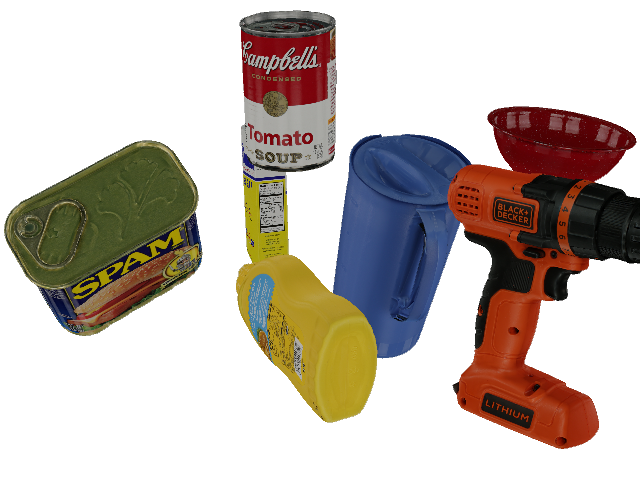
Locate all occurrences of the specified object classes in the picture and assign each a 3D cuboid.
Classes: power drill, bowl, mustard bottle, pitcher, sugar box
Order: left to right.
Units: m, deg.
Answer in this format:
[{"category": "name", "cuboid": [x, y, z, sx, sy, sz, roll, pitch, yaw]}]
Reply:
[{"category": "sugar box", "cuboid": [-0.070, -0.051, 1.329, 0.048, 0.176, 0.093, -9, 25, -12]}, {"category": "mustard bottle", "cuboid": [-0.023, 0.066, 0.902, 0.058, 0.096, 0.192, -13, 29, -25]}, {"category": "pitcher", "cuboid": [0.082, 0.018, 1.166, 0.145, 0.243, 0.149, 26, 41, 19]}, {"category": "bowl", "cuboid": [0.259, -0.100, 1.173, 0.162, 0.055, 0.162, 6, 22, -3]}, {"category": "power drill", "cuboid": [0.167, 0.047, 0.755, 0.057, 0.188, 0.185, -11, 21, -43]}]

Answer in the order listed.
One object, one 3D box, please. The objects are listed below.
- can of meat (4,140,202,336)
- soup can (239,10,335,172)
[{"category": "can of meat", "cuboid": [-0.117, 0.002, 0.606, 0.102, 0.057, 0.084, -30, -20, -15]}, {"category": "soup can", "cuboid": [-0.023, -0.108, 0.770, 0.068, 0.102, 0.068, -1, 25, 0]}]
